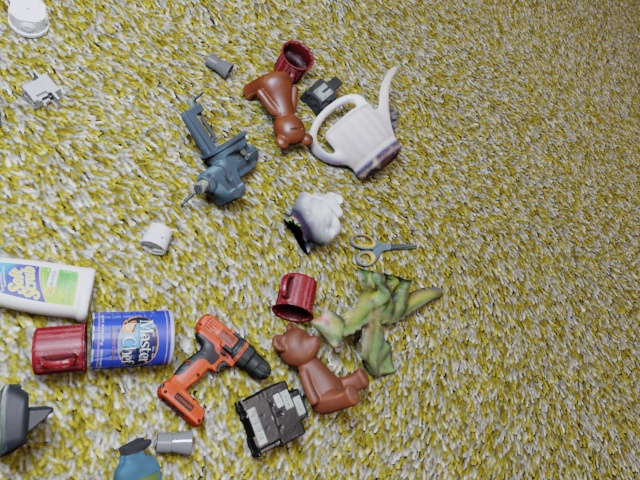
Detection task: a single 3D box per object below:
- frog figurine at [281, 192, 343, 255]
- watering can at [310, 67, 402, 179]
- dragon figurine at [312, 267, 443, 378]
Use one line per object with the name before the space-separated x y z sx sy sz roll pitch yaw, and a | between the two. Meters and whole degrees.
frog figurine | 0.004 -0.062 1.226 0.161 0.120 0.139 -35 68 -22
watering can | 0.136 -0.307 1.383 0.350 0.103 0.224 -39 89 -14
dragon figurine | 0.154 0.197 1.211 0.408 0.122 0.244 17 81 -36
